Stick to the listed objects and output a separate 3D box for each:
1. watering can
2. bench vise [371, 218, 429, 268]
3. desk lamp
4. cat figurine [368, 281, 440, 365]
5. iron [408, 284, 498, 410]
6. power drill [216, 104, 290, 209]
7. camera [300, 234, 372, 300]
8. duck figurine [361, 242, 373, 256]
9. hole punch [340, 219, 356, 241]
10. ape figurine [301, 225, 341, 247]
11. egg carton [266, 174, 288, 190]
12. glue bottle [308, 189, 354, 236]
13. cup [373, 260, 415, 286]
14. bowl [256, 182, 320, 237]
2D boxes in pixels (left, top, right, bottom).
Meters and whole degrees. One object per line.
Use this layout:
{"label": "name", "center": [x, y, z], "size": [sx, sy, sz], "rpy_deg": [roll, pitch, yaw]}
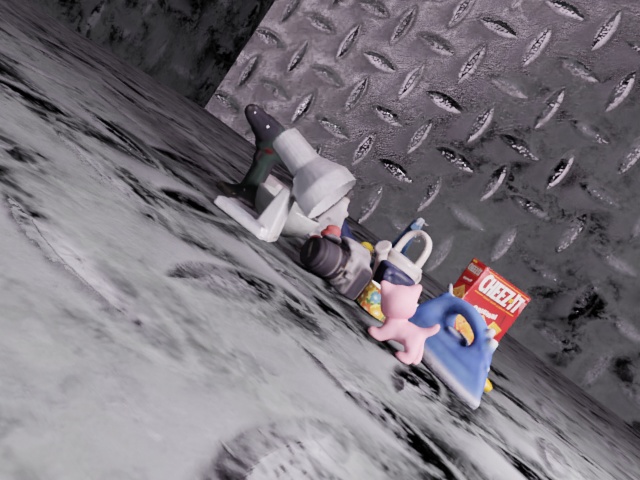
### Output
{"label": "watering can", "center": [0.190, 0.059, 1.364], "size": [0.100, 0.194, 0.173], "rpy_deg": [39, 8, 27]}
{"label": "bench vise", "center": [0.208, 0.020, 1.604], "size": [0.122, 0.219, 0.207], "rpy_deg": [33, 7, -17]}
{"label": "desk lamp", "center": [-0.064, -0.099, 1.130], "size": [0.203, 0.213, 0.118], "rpy_deg": [37, 7, 9]}
{"label": "cat figurine", "center": [0.144, 0.131, 0.978], "size": [0.127, 0.117, 0.067], "rpy_deg": [38, 8, 24]}
{"label": "iron", "center": [0.260, 0.185, 1.070], "size": [0.119, 0.141, 0.257], "rpy_deg": [32, 8, -28]}
{"label": "power drill", "center": [-0.146, -0.187, 1.347], "size": [0.075, 0.208, 0.230], "rpy_deg": [40, 8, 34]}
{"label": "camera", "center": [0.025, 0.031, 1.150], "size": [0.137, 0.101, 0.142], "rpy_deg": [30, 9, -38]}
{"label": "duck figurine", "center": [0.104, 0.043, 1.502], "size": [0.078, 0.086, 0.104], "rpy_deg": [34, 7, -14]}
{"label": "hole punch", "center": [0.069, -0.012, 1.681], "size": [0.101, 0.091, 0.109], "rpy_deg": [36, 7, 9]}
{"label": "ape figurine", "center": [0.012, 0.005, 1.299], "size": [0.076, 0.092, 0.078], "rpy_deg": [34, 7, -9]}
{"label": "egg carton", "center": [-0.140, -0.143, 1.649], "size": [0.150, 0.069, 0.108], "rpy_deg": [40, 8, 31]}
{"label": "glue bottle", "center": [0.042, -0.068, 1.592], "size": [0.078, 0.173, 0.037], "rpy_deg": [34, 7, -9]}
{"label": "cup", "center": [0.146, 0.103, 1.264], "size": [0.091, 0.095, 0.118], "rpy_deg": [38, 7, 23]}
{"label": "bowl", "center": [-0.086, -0.056, 1.308], "size": [0.167, 0.074, 0.167], "rpy_deg": [35, 7, -5]}
